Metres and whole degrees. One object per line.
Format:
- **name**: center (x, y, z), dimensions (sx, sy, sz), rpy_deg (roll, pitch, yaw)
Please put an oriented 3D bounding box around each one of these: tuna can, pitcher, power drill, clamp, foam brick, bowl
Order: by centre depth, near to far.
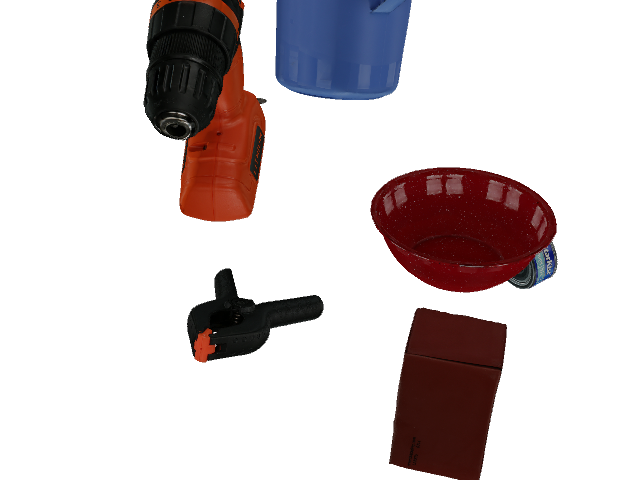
- **foam brick**: center (0.071, 0.085, 0.593), dimensions (0.053, 0.078, 0.051), rpy_deg (11, 29, 9)
- **power drill**: center (-0.071, -0.095, 0.683), dimensions (0.057, 0.184, 0.188), rpy_deg (5, -35, 2)
- **pitcher**: center (0.029, -0.242, 0.885), dimensions (0.145, 0.243, 0.149), rpy_deg (8, 19, 11)
- **bowl**: center (0.123, -0.003, 0.942), dimensions (0.162, 0.055, 0.162), rpy_deg (2, 34, -1)
- **clamp**: center (-0.086, 0.071, 1.051), dimensions (0.120, 0.039, 0.171), rpy_deg (14, 19, 27)
- **tuna can**: center (0.230, 0.012, 1.223), dimensions (0.033, 0.086, 0.086), rpy_deg (-26, 10, -20)
